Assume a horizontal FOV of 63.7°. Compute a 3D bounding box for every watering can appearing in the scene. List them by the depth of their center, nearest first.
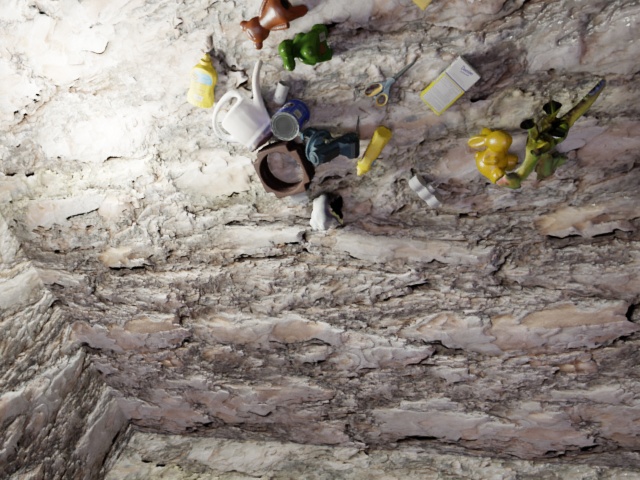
[{"bbox_3d":[-0.246,-0.457,1.844,0.223,0.106,0.342,42,125,-11],"label":"watering can"}]

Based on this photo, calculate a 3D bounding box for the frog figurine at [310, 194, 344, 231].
[{"bbox_3d":[0.006,-0.100,1.984,0.158,0.123,0.138,-22,80,38],"label":"frog figurine"}]

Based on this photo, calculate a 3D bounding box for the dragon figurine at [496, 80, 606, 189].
[{"bbox_3d":[0.725,-0.298,1.603,0.410,0.124,0.238,-35,144,1],"label":"dragon figurine"}]
